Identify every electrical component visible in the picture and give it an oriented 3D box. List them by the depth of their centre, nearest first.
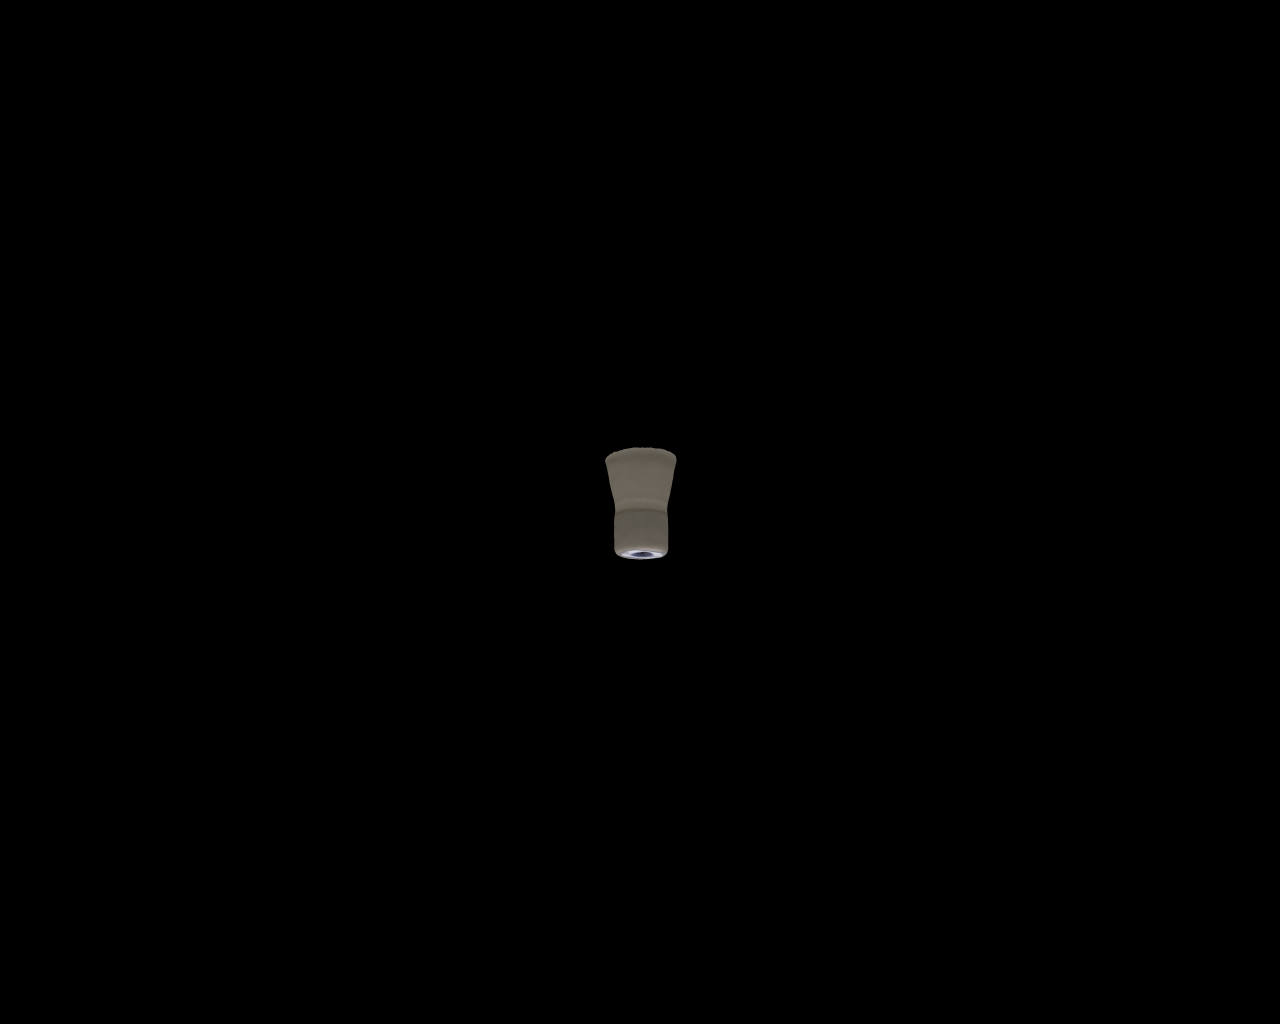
[{"bbox_3d":[0.001,-0.003,0.650,0.044,0.065,0.044,0,-14,0],"label":"electrical component"}]
